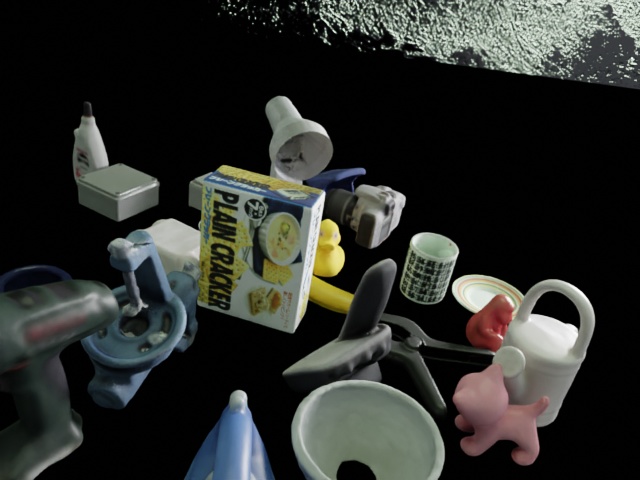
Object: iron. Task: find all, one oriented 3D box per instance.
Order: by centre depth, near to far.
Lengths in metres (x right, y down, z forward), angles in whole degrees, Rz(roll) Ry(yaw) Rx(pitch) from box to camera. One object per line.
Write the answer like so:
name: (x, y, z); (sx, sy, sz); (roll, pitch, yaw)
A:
iron: (-0.085, 0.229, 0.538); (0.119, 0.141, 0.258); (5, 30, -8)

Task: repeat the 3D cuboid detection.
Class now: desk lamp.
desk lamp: (-0.069, -0.167, 1.153); (0.118, 0.213, 0.202); (-6, 33, -25)

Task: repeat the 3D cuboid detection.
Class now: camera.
camera: (0.084, -0.068, 1.142); (0.136, 0.101, 0.143); (22, 32, 21)

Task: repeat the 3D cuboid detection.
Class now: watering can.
watering can: (0.287, 0.144, 0.743); (0.100, 0.194, 0.173); (22, 32, 21)

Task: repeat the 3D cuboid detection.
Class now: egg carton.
egg carton: (-0.235, 0.023, 0.921); (0.150, 0.069, 0.107); (23, 32, 22)

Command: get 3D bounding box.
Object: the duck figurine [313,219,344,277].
duck figurine: (0.009, 0.004, 1.011); (0.077, 0.086, 0.104); (6, 30, -7)

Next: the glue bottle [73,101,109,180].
glue bottle: (-0.449, -0.186, 1.114); (0.078, 0.173, 0.037); (23, 32, 22)

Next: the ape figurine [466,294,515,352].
ape figurine: (0.267, 0.125, 0.872); (0.076, 0.092, 0.078); (31, 36, 33)

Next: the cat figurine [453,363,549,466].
cat figurine: (0.213, 0.204, 0.694); (0.128, 0.118, 0.067); (8, 30, -3)

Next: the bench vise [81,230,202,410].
bench vise: (-0.217, 0.066, 0.702); (0.121, 0.220, 0.207); (7, 30, -4)

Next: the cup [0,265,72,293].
cup: (-0.377, 0.092, 0.735); (0.118, 0.095, 0.091); (3, 30, -11)

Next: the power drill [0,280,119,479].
power drill: (-0.300, 0.140, 0.561); (0.075, 0.208, 0.230); (24, 33, 23)

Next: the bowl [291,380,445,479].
bowl: (0.047, 0.238, 0.630); (0.167, 0.075, 0.167); (7, 30, -4)

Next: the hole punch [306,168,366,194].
hole punch: (0.029, -0.124, 1.233); (0.109, 0.091, 0.100); (-19, 40, -40)

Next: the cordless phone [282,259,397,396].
cordless phone: (0.033, 0.113, 0.730); (0.093, 0.185, 0.148); (29, 35, 30)
